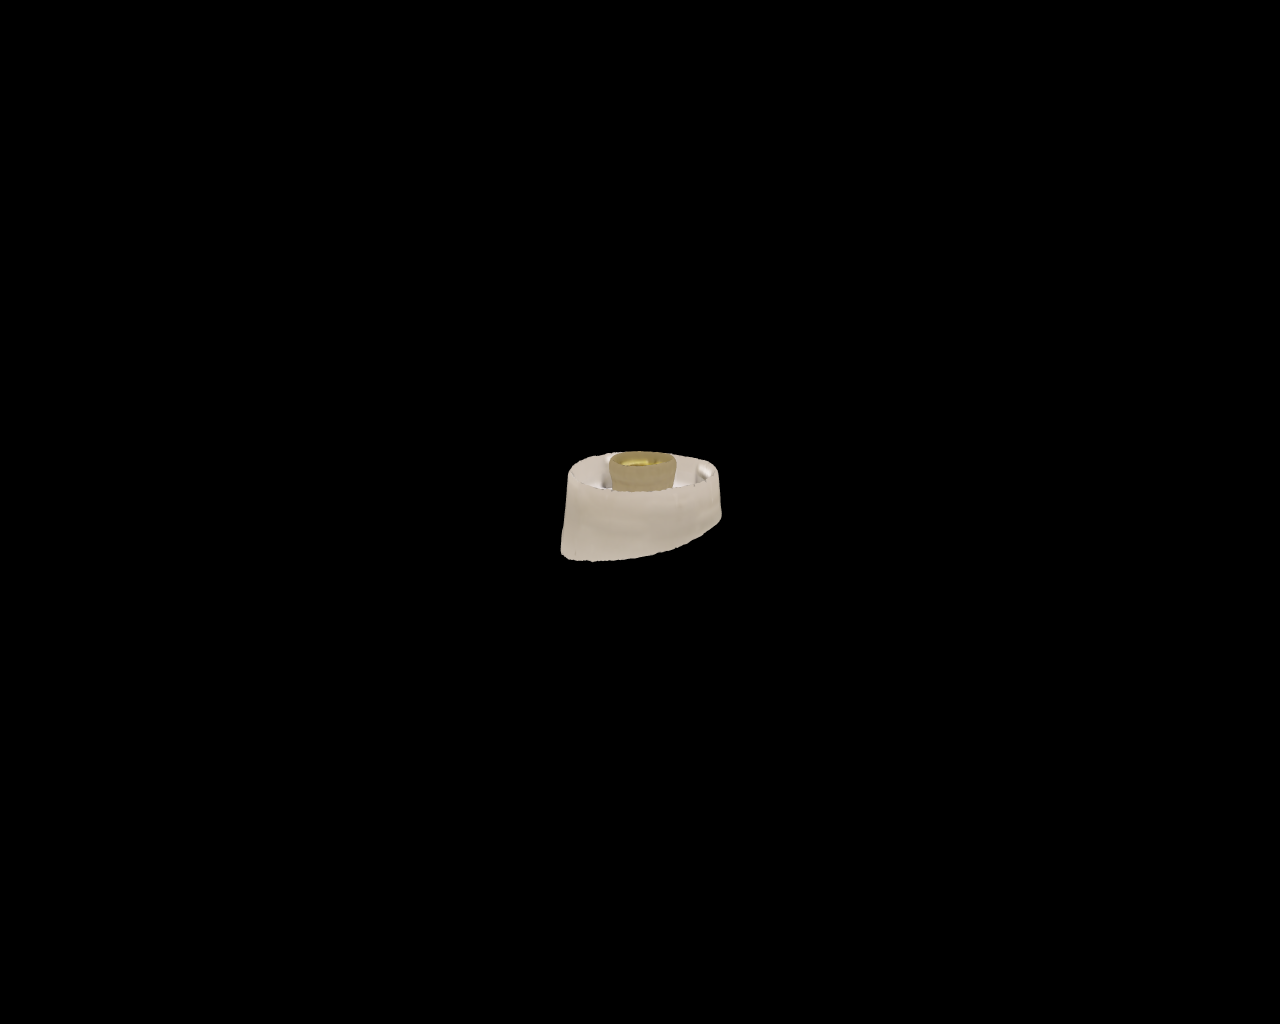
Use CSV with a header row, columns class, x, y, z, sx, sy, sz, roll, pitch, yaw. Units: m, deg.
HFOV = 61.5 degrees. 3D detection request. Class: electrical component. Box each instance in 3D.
class,x,y,z,sx,sy,sz,roll,pitch,yaw
electrical component,0.001,-0.003,0.650,0.099,0.064,0.099,0,18,0
